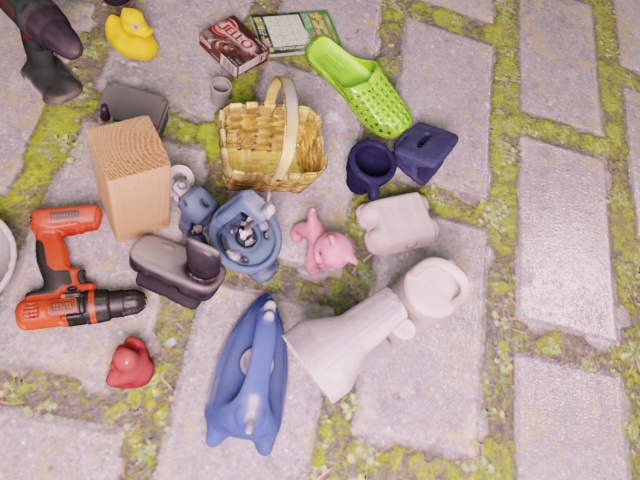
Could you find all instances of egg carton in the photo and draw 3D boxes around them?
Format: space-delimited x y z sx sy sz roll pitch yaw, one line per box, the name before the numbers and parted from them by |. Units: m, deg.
egg carton | 0.142 -0.028 1.051 0.150 0.069 0.107 -14 71 -21

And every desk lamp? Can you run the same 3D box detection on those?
desk lamp | 0.037 0.153 0.858 0.204 0.213 0.118 -32 78 -26

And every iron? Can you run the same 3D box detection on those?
iron | -0.093 0.177 0.851 0.119 0.141 0.258 12 64 -10

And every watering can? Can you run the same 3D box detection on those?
watering can | 0.176 0.093 0.936 0.101 0.194 0.173 21 63 -5

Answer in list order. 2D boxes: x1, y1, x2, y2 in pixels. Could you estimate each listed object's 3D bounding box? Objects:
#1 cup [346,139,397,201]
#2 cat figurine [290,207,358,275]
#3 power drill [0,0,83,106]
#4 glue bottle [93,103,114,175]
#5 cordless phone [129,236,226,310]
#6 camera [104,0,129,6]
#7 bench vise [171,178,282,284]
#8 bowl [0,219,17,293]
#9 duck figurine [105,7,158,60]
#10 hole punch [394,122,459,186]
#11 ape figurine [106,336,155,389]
cup | 0.086 -0.112 1.059 0.092 0.095 0.118 3 66 -14
cat figurine | 0.009 0.003 0.972 0.067 0.117 0.127 -21 74 -23
power drill | -0.452 -0.322 0.938 0.076 0.208 0.229 -39 81 -27
glue bottle | -0.339 -0.161 0.917 0.037 0.173 0.078 19 63 -6
cordless phone | -0.212 0.023 0.863 0.147 0.185 0.094 21 62 -5
camera | -0.423 -0.529 1.100 0.143 0.100 0.136 -14 71 -21
bench vise | -0.146 -0.027 0.884 0.207 0.219 0.121 22 62 -5
bowl | -0.524 0.038 0.831 0.168 0.074 0.167 6 65 -13
duck figurine | -0.352 -0.397 1.069 0.104 0.086 0.077 32 62 0
hole punch | 0.201 -0.178 1.123 0.101 0.091 0.109 38 62 4
ape figurine | -0.277 0.178 0.827 0.076 0.092 0.078 41 62 5
